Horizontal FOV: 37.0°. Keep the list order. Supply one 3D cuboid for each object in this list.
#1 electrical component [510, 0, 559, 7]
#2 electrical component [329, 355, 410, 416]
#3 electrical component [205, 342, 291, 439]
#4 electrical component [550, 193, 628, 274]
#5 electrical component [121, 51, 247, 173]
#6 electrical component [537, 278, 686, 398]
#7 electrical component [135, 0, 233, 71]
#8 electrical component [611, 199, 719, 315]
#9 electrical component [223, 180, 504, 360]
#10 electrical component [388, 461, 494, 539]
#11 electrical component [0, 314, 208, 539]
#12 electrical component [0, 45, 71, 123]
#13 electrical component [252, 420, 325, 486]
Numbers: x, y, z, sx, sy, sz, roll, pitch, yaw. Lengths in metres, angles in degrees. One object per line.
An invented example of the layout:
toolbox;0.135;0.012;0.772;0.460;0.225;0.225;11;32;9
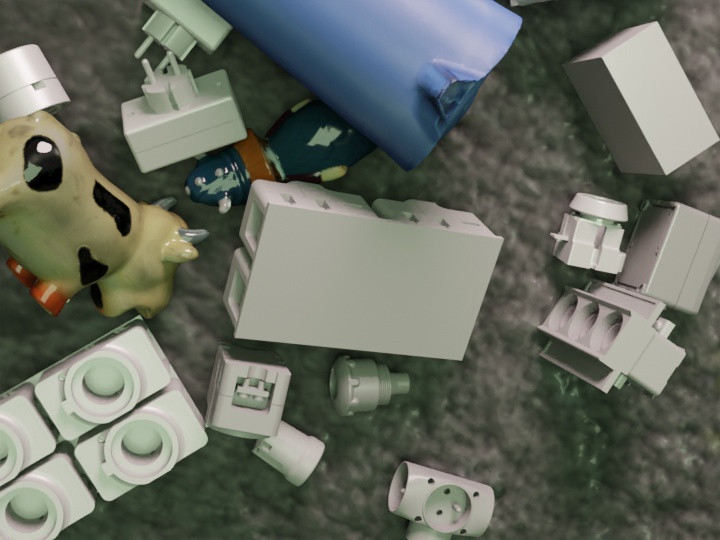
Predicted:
electrical component;0.185;-0.259;0.821;0.150;0.062;0.089;-16;100;-29
electrical component;0.008;0.092;0.863;0.062;0.048;0.048;-1;97;-17
electrical component;-0.087;0.094;0.821;0.050;0.089;0.055;12;94;-12
electrical component;0.191;-0.031;0.882;0.066;0.048;0.055;11;102;-12
electrical component;-0.136;-0.125;0.789;0.083;0.047;0.075;-19;129;-1
electrical component;0.199;0.056;0.854;0.063;0.121;0.078;34;90;-15
electrical component;-0.136;-0.182;0.801;0.066;0.047;0.076;38;89;-12
electrical component;0.257;-0.004;0.888;0.061;0.062;0.096;20;93;-12
electrical component;0.000;0.000;0.816;0.186;0.060;0.105;8;112;-23
electrical component;0.061;0.205;0.885;0.077;0.044;0.079;19;93;-12
electrical component;-0.222;0.130;0.815;0.186;0.060;0.105;-30;101;-6
electrical component;-0.247;-0.132;0.784;0.055;0.055;0.047;-27;97;-7
electrical component;-0.058;0.144;0.859;0.046;0.040;0.040;34;89;-7
